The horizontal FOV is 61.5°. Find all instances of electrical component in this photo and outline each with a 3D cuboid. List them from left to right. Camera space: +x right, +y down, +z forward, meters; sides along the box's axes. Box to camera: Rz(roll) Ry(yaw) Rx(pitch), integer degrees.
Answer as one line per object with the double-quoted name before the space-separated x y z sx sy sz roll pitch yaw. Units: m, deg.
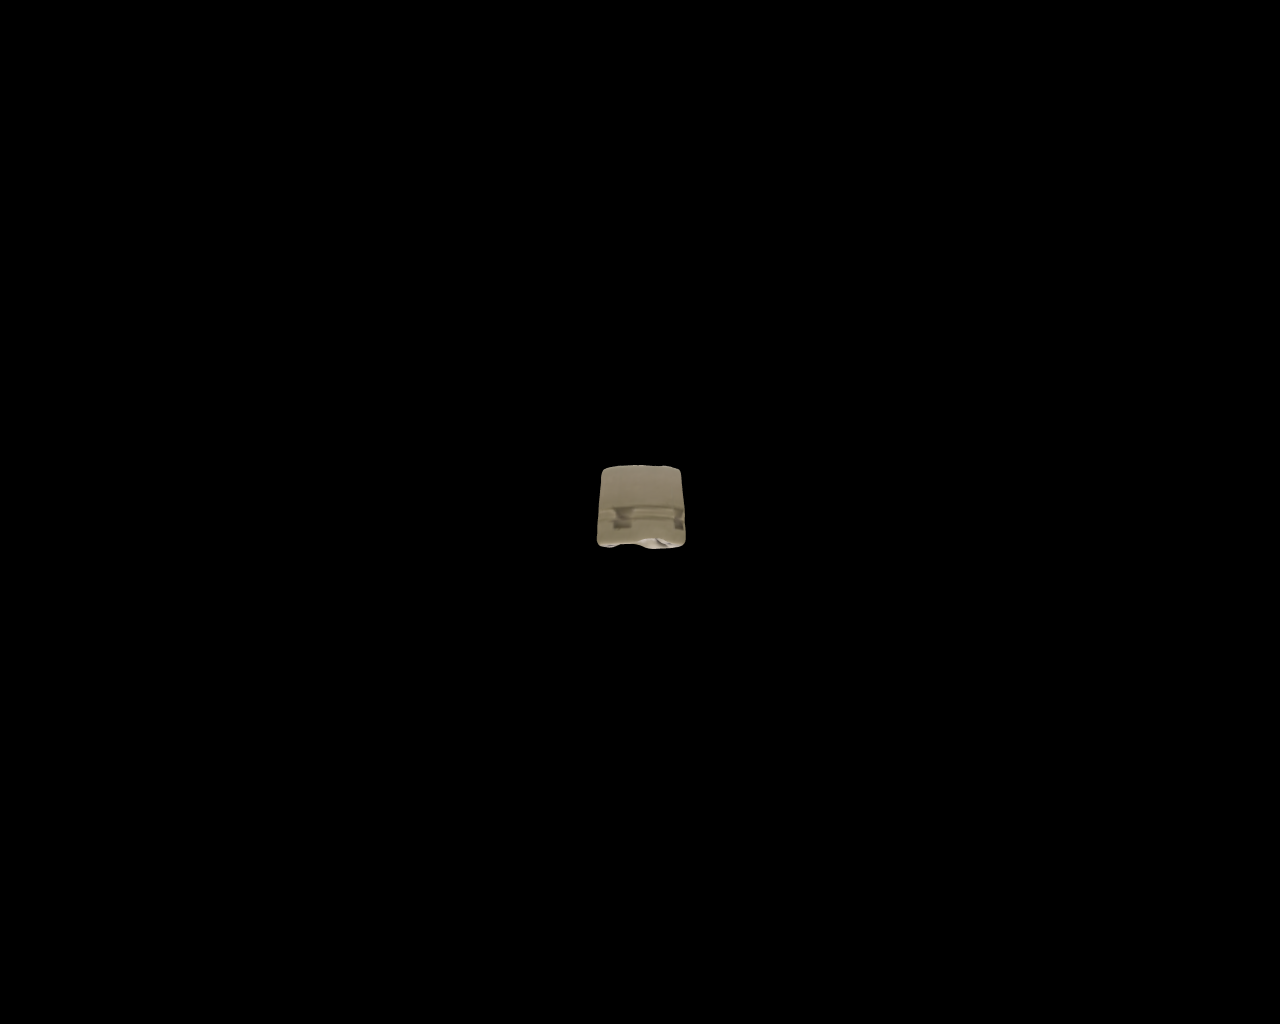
"electrical component" 0.001 -0.003 0.650 0.055 0.047 0.055 0 -7 0
